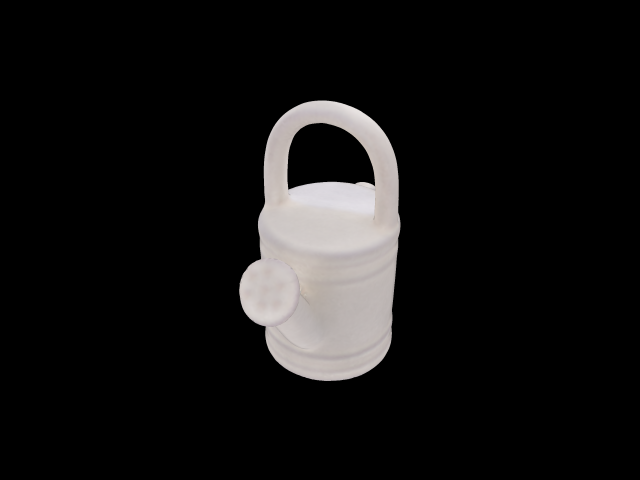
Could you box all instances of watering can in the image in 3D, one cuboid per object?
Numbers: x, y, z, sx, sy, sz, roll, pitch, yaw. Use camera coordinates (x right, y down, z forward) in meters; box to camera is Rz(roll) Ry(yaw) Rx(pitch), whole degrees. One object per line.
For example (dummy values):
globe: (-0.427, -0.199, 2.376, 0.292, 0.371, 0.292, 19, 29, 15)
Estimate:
watering can: (0.006, 0.002, 0.399, 0.101, 0.194, 0.173, 1, 34, 2)
